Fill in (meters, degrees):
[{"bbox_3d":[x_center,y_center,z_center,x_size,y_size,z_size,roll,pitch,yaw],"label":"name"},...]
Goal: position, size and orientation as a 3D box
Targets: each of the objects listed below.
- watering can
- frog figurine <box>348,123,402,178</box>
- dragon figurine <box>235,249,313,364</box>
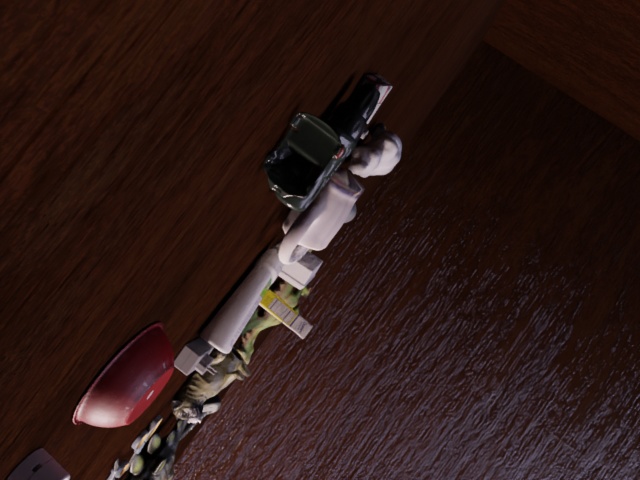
[{"bbox_3d":[0.003,-0.055,1.085,0.222,0.104,0.349,-56,174,12],"label":"watering can"},{"bbox_3d":[0.142,-0.209,1.314,0.135,0.122,0.163,-35,-163,30],"label":"frog figurine"},{"bbox_3d":[-0.147,0.188,1.446,0.246,0.123,0.402,-32,150,-55],"label":"dragon figurine"}]
